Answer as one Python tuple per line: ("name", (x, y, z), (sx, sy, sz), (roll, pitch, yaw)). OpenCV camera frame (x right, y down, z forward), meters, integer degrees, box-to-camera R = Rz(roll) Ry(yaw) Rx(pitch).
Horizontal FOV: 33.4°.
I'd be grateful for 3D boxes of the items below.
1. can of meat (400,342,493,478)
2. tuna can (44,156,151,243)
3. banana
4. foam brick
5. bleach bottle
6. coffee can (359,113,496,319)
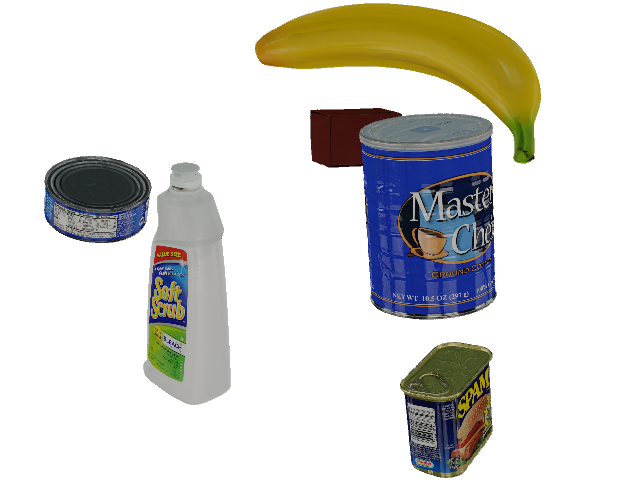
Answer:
("can of meat", (0.117, 0.153, 0.965), (0.058, 0.084, 0.101), (7, 24, 31))
("tuna can", (-0.184, -0.034, 0.878), (0.086, 0.034, 0.086), (8, 32, -5))
("banana", (0.051, -0.107, 0.619), (0.198, 0.069, 0.037), (25, -29, 33))
("foam brick", (0.035, -0.101, 1.041), (0.078, 0.051, 0.053), (-4, 14, -20))
("bleach bottle", (-0.140, 0.039, 1.096), (0.067, 0.251, 0.103), (-21, 33, -38))
("coffee can", (0.086, -0.021, 0.844), (0.103, 0.140, 0.103), (-4, 18, 1))
